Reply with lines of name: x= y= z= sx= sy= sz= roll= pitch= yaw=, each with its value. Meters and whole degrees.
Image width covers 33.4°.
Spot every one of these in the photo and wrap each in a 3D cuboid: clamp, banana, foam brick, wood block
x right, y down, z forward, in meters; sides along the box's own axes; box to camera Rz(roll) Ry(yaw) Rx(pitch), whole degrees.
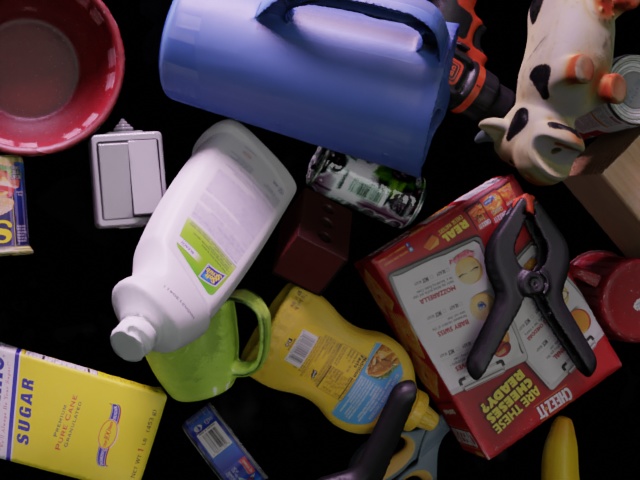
clamp: x=0.043 y=0.228 z=0.977 sx=0.210 sy=0.036 sz=0.164 roll=-30 pitch=115 yaw=2
banana: x=0.258 y=0.274 z=1.061 sx=0.069 sy=0.037 sz=0.198 roll=-30 pitch=99 yaw=-27
foam brick: x=-0.006 y=0.001 z=0.960 sx=0.053 sy=0.078 sz=0.051 roll=26 pitch=124 yaw=-15
clamp: x=0.197 y=0.047 z=0.959 sx=0.120 sy=0.039 sz=0.171 roll=10 pitch=84 yaw=-16
wood block: x=0.347 y=-0.018 z=1.051 sx=0.090 sy=0.091 sz=0.206 roll=-44 pitch=100 yaw=-10

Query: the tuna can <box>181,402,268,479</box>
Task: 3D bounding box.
tuna can: x=-0.085 y=0.187 z=0.945 sx=0.033 sy=0.086 sz=0.086 roll=-38 pitch=99 yaw=-10

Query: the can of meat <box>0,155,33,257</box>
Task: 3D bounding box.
can of meat: x=-0.298 y=-0.026 z=0.904 sx=0.102 sy=0.057 sz=0.084 roll=-4 pitch=89 yaw=-15

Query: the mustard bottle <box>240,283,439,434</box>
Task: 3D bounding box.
mustard bottle: x=0.029 y=0.124 z=0.987 sx=0.191 sy=0.058 sz=0.096 roll=32 pitch=92 yaw=-12

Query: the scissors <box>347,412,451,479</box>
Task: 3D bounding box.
scissors: x=0.123 y=0.196 z=1.033 sx=0.201 sy=0.016 sz=0.096 roll=-26 pitch=95 yaw=-12

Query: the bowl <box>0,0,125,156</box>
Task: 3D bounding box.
bowl: x=-0.250 y=-0.151 z=0.914 sx=0.162 sy=0.055 sz=0.162 roll=0 pitch=91 yaw=-14

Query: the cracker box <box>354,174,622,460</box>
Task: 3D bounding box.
cracker box: x=0.157 y=0.070 z=1.006 sx=0.164 sy=0.072 sz=0.213 roll=-31 pitch=95 yaw=-14

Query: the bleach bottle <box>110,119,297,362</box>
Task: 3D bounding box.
bleach bottle: x=-0.106 y=0.003 z=0.873 sx=0.102 sy=0.068 sz=0.250 roll=44 pitch=39 yaw=-11

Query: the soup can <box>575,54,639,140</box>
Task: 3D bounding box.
soup can: x=0.275 y=-0.136 z=1.023 sx=0.068 sy=0.102 sz=0.068 roll=1 pitch=87 yaw=-17

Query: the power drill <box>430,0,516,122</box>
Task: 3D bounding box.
power drill: x=0.156 y=-0.211 z=1.016 sx=0.184 sy=0.057 sz=0.187 roll=28 pitch=83 yaw=-21

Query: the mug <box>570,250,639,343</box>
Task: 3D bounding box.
mug: x=0.281 y=0.051 z=1.039 sx=0.117 sy=0.082 sz=0.093 roll=30 pitch=84 yaw=-13

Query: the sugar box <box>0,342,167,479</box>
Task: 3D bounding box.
sugar box: x=-0.231 y=0.152 z=0.928 sx=0.176 sy=0.048 sz=0.093 roll=18 pitch=87 yaw=-15

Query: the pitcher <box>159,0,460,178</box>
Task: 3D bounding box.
pitcher: x=-0.008 y=-0.152 z=0.904 sx=0.243 sy=0.145 sz=0.149 roll=15 pitch=105 yaw=6
